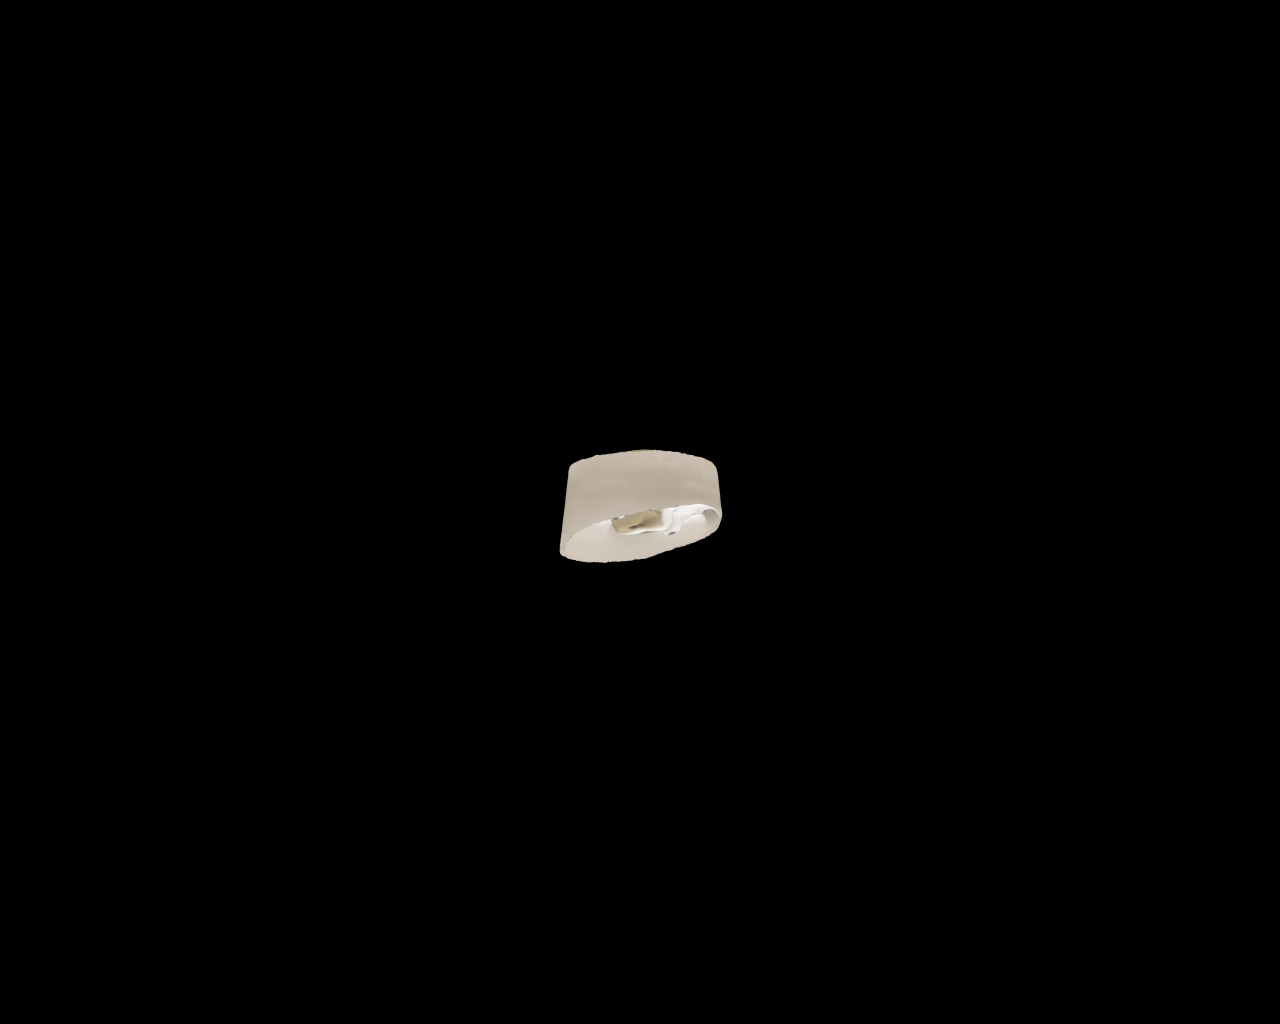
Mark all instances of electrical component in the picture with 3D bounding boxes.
[{"bbox_3d":[0.001,-0.003,0.650,0.099,0.064,0.099,0,-11,0],"label":"electrical component"}]
